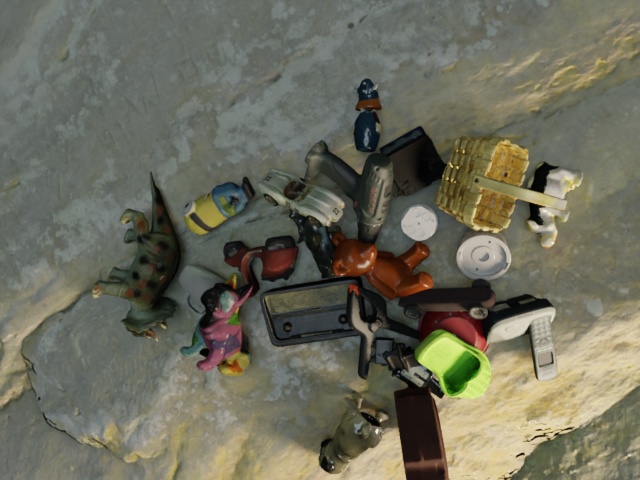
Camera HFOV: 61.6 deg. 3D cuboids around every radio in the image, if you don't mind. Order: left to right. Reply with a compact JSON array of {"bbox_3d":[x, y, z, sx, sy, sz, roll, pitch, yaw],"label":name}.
[{"bbox_3d":[-0.011,0.161,1.220,0.230,0.073,0.131,-10,93,12],"label":"radio"}]

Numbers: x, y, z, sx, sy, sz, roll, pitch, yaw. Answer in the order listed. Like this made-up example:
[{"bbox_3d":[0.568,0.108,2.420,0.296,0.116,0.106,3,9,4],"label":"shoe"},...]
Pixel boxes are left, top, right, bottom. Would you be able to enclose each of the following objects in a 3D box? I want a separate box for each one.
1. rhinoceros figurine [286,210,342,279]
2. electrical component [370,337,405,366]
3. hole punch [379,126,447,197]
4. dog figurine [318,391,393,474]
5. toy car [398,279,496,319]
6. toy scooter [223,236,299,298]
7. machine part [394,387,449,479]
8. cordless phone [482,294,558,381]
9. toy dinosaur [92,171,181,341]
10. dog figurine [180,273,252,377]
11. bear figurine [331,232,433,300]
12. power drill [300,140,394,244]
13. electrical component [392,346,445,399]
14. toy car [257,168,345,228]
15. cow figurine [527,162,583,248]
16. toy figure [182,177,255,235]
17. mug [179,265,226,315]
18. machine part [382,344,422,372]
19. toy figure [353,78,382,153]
[{"bbox_3d":[-0.002,-0.004,1.192,0.073,0.112,0.190,-33,103,-21],"label":"rhinoceros figurine"},{"bbox_3d":[0.147,0.255,1.222,0.094,0.021,0.063,0,95,10],"label":"electrical component"},{"bbox_3d":[0.198,-0.170,1.152,0.142,0.092,0.115,-29,118,10],"label":"hole punch"},{"bbox_3d":[0.061,0.455,1.187,0.121,0.172,0.190,33,94,18],"label":"dog figurine"},{"bbox_3d":[0.268,0.129,1.140,0.202,0.089,0.053,-6,129,25],"label":"toy car"},{"bbox_3d":[-0.132,0.063,1.236,0.184,0.075,0.135,-7,93,15],"label":"toy scooter"},{"bbox_3d":[0.211,0.425,1.117,0.087,0.201,0.200,-10,138,5],"label":"machine part"},{"bbox_3d":[0.423,0.217,1.127,0.147,0.089,0.184,-15,100,-5],"label":"cordless phone"},{"bbox_3d":[-0.400,0.057,1.274,0.192,0.131,0.404,22,95,-3],"label":"toy dinosaur"},{"bbox_3d":[-0.208,0.190,1.224,0.109,0.191,0.219,30,93,46],"label":"dog figurine"},{"bbox_3d":[0.125,0.043,1.130,0.195,0.120,0.132,32,133,-27],"label":"bear figurine"},{"bbox_3d":[0.056,-0.105,1.158,0.207,0.086,0.231,37,138,20],"label":"power drill"},{"bbox_3d":[0.228,0.300,1.196,0.119,0.048,0.074,29,100,7],"label":"electrical component"},{"bbox_3d":[-0.041,-0.091,1.138,0.202,0.056,0.073,26,62,23],"label":"toy car"},{"bbox_3d":[0.465,-0.072,1.105,0.098,0.068,0.167,20,95,15],"label":"cow figurine"},{"bbox_3d":[-0.235,-0.077,1.242,0.180,0.082,0.089,-23,88,10],"label":"toy figure"},{"bbox_3d":[-0.283,0.114,1.274,0.107,0.081,0.109,35,107,18],"label":"mug"},{"bbox_3d":[0.206,0.246,1.138,0.139,0.039,0.084,-13,132,11],"label":"machine part"},{"bbox_3d":[0.102,-0.270,1.169,0.064,0.058,0.154,3,91,5],"label":"toy figure"}]
